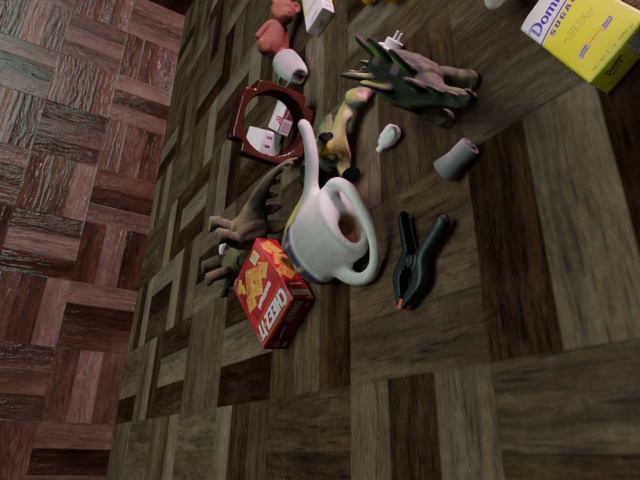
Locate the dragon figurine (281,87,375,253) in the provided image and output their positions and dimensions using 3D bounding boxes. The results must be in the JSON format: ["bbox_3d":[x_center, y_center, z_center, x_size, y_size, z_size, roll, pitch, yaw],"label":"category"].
[{"bbox_3d":[0.005,-0.179,1.198,0.403,0.121,0.248,-54,18,29],"label":"dragon figurine"}]

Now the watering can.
[{"bbox_3d":[0.003,-0.052,1.041,0.220,0.104,0.352,-46,63,43],"label":"watering can"}]

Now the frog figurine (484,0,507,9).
[{"bbox_3d":[0.275,-0.428,0.764,0.122,0.135,0.163,-12,43,28],"label":"frog figurine"}]
